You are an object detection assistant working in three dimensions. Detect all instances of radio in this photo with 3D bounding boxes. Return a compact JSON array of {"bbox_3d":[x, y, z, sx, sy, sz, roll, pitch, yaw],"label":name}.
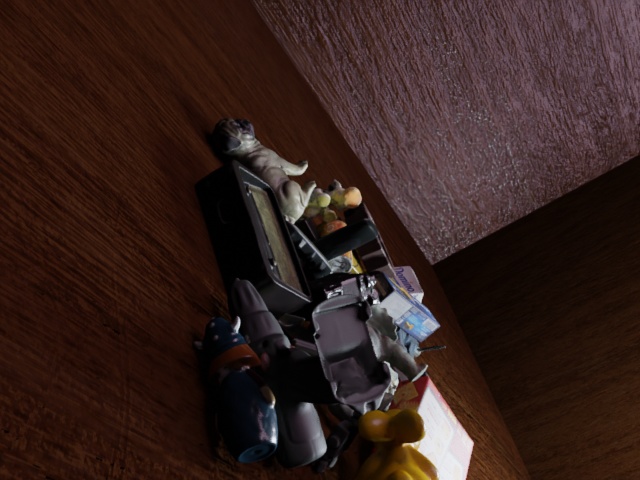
[{"bbox_3d":[-0.099,-0.002,0.807,0.131,0.073,0.230,37,26,-58],"label":"radio"}]

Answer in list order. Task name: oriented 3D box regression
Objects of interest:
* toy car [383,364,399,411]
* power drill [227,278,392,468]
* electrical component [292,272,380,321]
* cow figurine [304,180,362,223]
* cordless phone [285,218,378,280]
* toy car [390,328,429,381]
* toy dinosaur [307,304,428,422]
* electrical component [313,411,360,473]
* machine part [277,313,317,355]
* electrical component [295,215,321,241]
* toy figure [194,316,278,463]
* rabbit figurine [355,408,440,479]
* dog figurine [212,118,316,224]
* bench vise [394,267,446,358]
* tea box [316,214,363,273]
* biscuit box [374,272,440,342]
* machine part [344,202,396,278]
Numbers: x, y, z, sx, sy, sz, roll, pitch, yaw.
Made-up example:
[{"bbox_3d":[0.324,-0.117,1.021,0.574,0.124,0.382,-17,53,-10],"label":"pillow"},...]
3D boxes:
[{"bbox_3d":[0.127,0.293,1.039,0.073,0.056,0.202,59,14,-3],"label":"toy car"},{"bbox_3d":[-0.028,0.124,0.586,0.086,0.207,0.232,-5,71,-42],"label":"power drill"},{"bbox_3d":[0.011,0.091,0.875,0.115,0.134,0.058,-12,93,-41],"label":"electrical component"},{"bbox_3d":[-0.001,-0.080,1.129,0.098,0.167,0.068,-114,-169,-62],"label":"cow figurine"},{"bbox_3d":[-0.002,-0.004,0.925,0.146,0.184,0.089,50,21,-37],"label":"cordless phone"},{"bbox_3d":[0.165,0.263,1.180,0.202,0.089,0.053,60,-26,-3],"label":"toy car"},{"bbox_3d":[0.037,0.180,0.851,0.192,0.131,0.404,45,14,27],"label":"toy dinosaur"},{"bbox_3d":[0.027,0.256,0.697,0.021,0.094,0.063,34,2,23],"label":"electrical component"},{"bbox_3d":[-0.026,0.141,0.728,0.084,0.039,0.139,14,10,-26],"label":"machine part"},{"bbox_3d":[-0.036,-0.012,1.047,0.102,0.078,0.045,66,24,-13],"label":"electrical component"},{"bbox_3d":[-0.088,0.150,0.560,0.057,0.064,0.155,98,-26,-48],"label":"toy figure"},{"bbox_3d":[0.094,0.288,0.701,0.173,0.122,0.162,-72,151,-60],"label":"rabbit figurine"},{"bbox_3d":[-0.117,-0.120,0.981,0.190,0.121,0.172,30,27,-37],"label":"dog figurine"},{"bbox_3d":[0.180,0.172,1.302,0.223,0.129,0.241,33,43,-21],"label":"bench vise"},{"bbox_3d":[0.026,0.036,1.126,0.068,0.098,0.170,50,19,-35],"label":"tea box"},{"bbox_3d":[0.175,0.145,1.138,0.202,0.059,0.063,38,14,-41],"label":"biscuit box"},{"bbox_3d":[0.105,0.008,1.154,0.179,0.056,0.179,-24,91,-82],"label":"machine part"}]
